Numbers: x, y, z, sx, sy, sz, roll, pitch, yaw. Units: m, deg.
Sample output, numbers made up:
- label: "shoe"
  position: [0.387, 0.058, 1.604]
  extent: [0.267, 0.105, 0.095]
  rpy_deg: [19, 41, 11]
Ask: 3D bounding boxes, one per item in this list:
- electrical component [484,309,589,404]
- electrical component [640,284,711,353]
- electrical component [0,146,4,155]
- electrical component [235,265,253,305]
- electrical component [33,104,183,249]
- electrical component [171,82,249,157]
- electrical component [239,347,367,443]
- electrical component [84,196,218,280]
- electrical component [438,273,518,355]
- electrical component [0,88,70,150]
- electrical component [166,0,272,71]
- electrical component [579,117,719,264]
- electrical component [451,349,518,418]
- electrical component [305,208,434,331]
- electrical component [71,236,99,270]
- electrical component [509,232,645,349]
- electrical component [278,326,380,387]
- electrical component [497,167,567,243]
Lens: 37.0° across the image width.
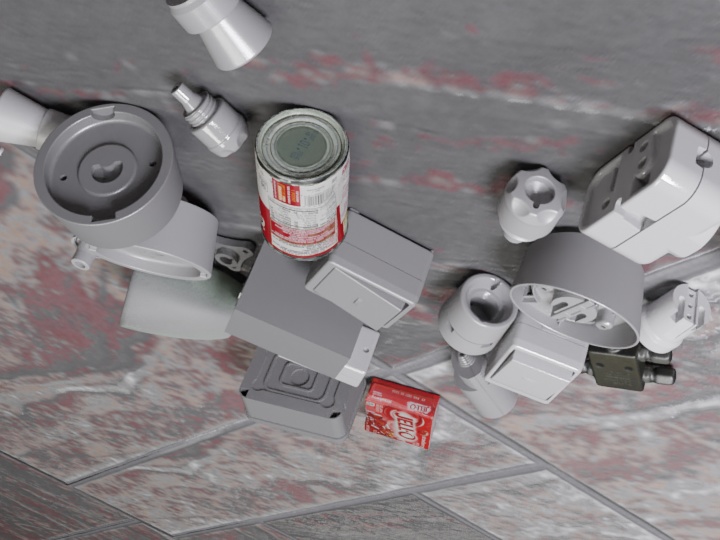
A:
- label: "electrical component"
  position: [0.146, 0.072, 0.899]
  extent: [0.062, 0.061, 0.096]
  rpy_deg: [21, 151, -1]
- label: "electrical component"
  position: [0.234, 0.036, 0.807]
  extent: [0.040, 0.040, 0.046]
  rpy_deg: [27, 144, -11]
- label: "electrical component"
  position: [-0.334, -0.121, 0.899]
  extent: [0.040, 0.040, 0.078]
  rpy_deg: [-13, 137, 44]
- label: "electrical component"
  position: [-0.081, 0.025, 0.980]
  extent: [0.055, 0.045, 0.045]
  rpy_deg: [24, 151, -5]
- label: "electrical component"
  position: [-0.190, -0.068, 0.835]
  extent: [0.108, 0.108, 0.060]
  rpy_deg: [13, 156, 13]
- label: "electrical component"
  position: [-0.111, -0.112, 0.780]
  extent: [0.035, 0.035, 0.061]
  rpy_deg: [-13, 134, 45]
- label: "electrical component"
  position: [-0.057, 0.123, 1.097]
  extent: [0.113, 0.078, 0.057]
  rpy_deg: [12, 146, 15]
- label: "electrical component"
  position: [-0.172, -0.035, 0.911]
  extent: [0.108, 0.060, 0.108]
  rpy_deg: [11, 167, 3]
- label: "electrical component"
  position: [0.097, 0.035, 0.877]
  extent: [0.055, 0.055, 0.047]
  rpy_deg: [23, 147, -5]
- label: "electrical component"
  position: [-0.258, -0.114, 0.863]
  extent: [0.065, 0.044, 0.044]
  rpy_deg: [19, 151, -7]
- label: "electrical component"
  position: [-0.089, -0.160, 0.675]
  extent: [0.045, 0.045, 0.055]
  rpy_deg: [-5, 141, 38]
- label: "electrical component"
  position: [0.192, -0.046, 0.680]
  extent: [0.059, 0.053, 0.095]
  rpy_deg: [28, 150, -12]
- label: "electrical component"
  position: [0.109, 0.097, 0.983]
  extent: [0.043, 0.043, 0.081]
  rpy_deg: [-1, 144, 34]
- label: "electrical component"
  position: [0.000, 0.000, 0.870]
  extent: [0.096, 0.061, 0.062]
  rpy_deg: [27, 150, -11]
- label: "electrical component"
  position: [-0.239, -0.030, 0.970]
  extent: [0.048, 0.062, 0.048]
  rpy_deg: [16, 150, 9]
- label: "electrical component"
  position: [0.162, 0.019, 0.797]
  extent: [0.099, 0.064, 0.099]
  rpy_deg: [15, 150, 9]
- label: "electrical component"
  position: [-0.026, 0.062, 1.005]
  extent: [0.083, 0.047, 0.075]
  rpy_deg: [22, 151, -2]
- label: "electrical component"
  position: [0.116, -0.040, 0.749]
  extent: [0.043, 0.043, 0.062]
  rpy_deg: [20, 152, 1]
